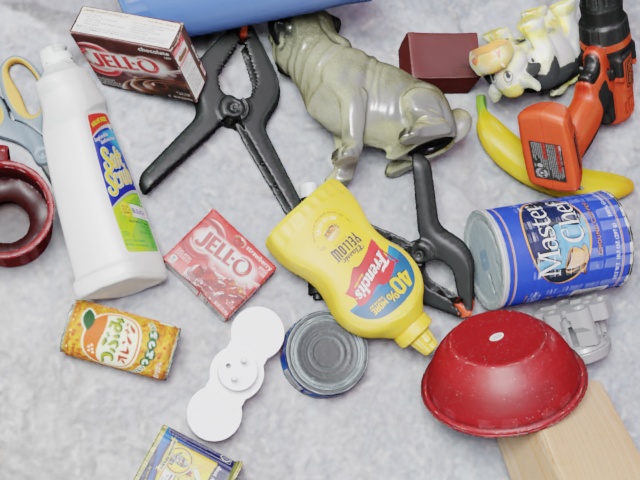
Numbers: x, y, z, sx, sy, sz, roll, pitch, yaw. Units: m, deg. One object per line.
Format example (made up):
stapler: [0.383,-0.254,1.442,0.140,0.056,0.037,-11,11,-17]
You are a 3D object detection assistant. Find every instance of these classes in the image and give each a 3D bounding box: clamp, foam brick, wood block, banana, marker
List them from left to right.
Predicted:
clamp: [-0.100,-0.126,1.086,0.164,0.036,0.210,3,76,-16]
marker: [-0.007,0.001,1.086,0.020,0.020,0.121,-3,78,-11]
clamp: [0.092,0.010,1.081,0.120,0.039,0.171,-25,96,29]
foam brick: [0.126,-0.187,1.134,0.078,0.051,0.053,-1,79,-10]
banana: [0.242,-0.083,1.140,0.198,0.037,0.069,31,75,-2]
wood block: [0.239,0.223,0.981,0.090,0.206,0.090,6,119,-10]

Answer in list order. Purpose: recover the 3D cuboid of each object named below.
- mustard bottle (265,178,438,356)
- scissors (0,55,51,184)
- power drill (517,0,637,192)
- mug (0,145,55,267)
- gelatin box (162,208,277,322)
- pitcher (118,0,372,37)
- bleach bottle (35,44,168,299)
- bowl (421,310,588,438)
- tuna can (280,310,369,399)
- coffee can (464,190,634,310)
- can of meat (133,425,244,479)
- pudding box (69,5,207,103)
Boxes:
mustard bottle: [0.043,0.038,1.040,0.096,0.058,0.191,-43,88,-21]
scissors: [-0.295,-0.085,1.056,0.096,0.016,0.202,-14,81,-11]
power drill: [0.265,-0.155,1.080,0.057,0.184,0.187,13,51,36]
mug: [-0.298,-0.032,1.009,0.093,0.081,0.117,-7,79,-12]
gelatin box: [-0.100,0.024,1.059,0.089,0.030,0.073,44,74,1]
pitcher: [-0.077,-0.271,1.026,0.243,0.149,0.145,-11,38,18]
bleach bottle: [-0.224,-0.071,1.022,0.068,0.102,0.251,-22,81,17]
bowl: [0.173,0.115,1.022,0.162,0.162,0.055,-21,121,-14]
tuna can: [0.005,0.113,1.056,0.086,0.034,0.086,2,78,-10]
coffee can: [0.230,0.010,1.083,0.140,0.103,0.103,-9,80,-12]
can of meat: [-0.132,0.234,0.994,0.084,0.057,0.102,28,74,-1]
pudding box: [-0.175,-0.181,1.041,0.114,0.090,0.039,11,68,16]
